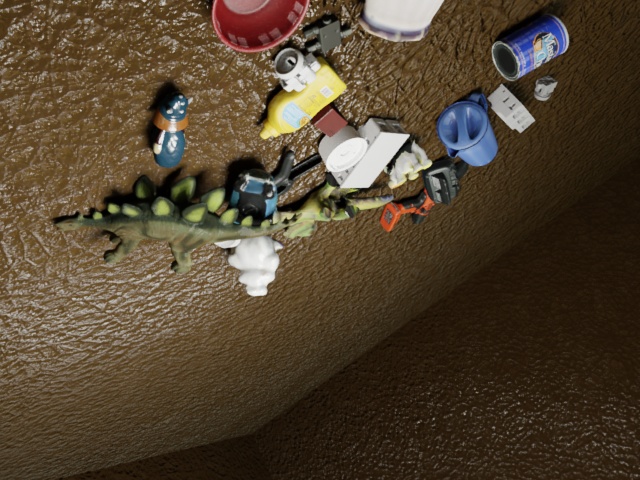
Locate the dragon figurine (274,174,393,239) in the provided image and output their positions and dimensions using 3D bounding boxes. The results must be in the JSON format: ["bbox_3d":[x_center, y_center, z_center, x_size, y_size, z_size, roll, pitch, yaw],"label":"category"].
[{"bbox_3d":[0.004,-0.071,1.409,0.411,0.124,0.239,0,157,-46],"label":"dragon figurine"}]

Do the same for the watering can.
[{"bbox_3d":[0.126,-0.434,0.841,0.350,0.105,0.219,-17,151,-32],"label":"watering can"}]

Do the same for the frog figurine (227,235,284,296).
[{"bbox_3d":[-0.172,0.058,1.314,0.137,0.163,0.120,7,143,11],"label":"frog figurine"}]
